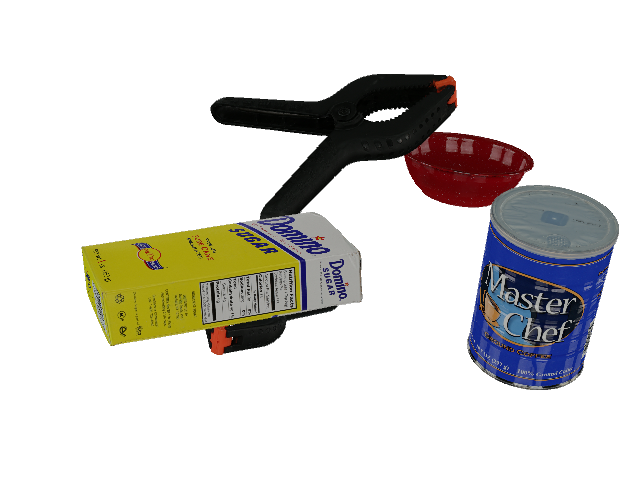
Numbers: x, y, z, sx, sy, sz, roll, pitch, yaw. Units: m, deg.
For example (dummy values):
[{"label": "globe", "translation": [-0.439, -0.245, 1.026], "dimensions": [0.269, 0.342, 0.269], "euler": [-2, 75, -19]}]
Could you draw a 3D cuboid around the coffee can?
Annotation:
[{"label": "coffee can", "translation": [0.183, 0.039, 0.894], "dimensions": [0.103, 0.140, 0.103], "euler": [3, 33, -2]}]

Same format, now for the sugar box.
[{"label": "sugar box", "translation": [-0.069, 0.022, 0.736], "dimensions": [0.176, 0.048, 0.093], "euler": [-12, 23, -17]}]

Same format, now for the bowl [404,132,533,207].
[{"label": "bowl", "translation": [0.170, -0.081, 1.276], "dimensions": [0.162, 0.055, 0.162], "euler": [5, 22, -2]}]

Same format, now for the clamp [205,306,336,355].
[{"label": "clamp", "translation": [-0.070, 0.064, 1.054], "dimensions": [0.120, 0.039, 0.171], "euler": [13, 19, 28]}]

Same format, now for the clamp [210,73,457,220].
[{"label": "clamp", "translation": [0.020, -0.087, 0.901], "dimensions": [0.210, 0.164, 0.036], "euler": [-14, -42, -3]}]
